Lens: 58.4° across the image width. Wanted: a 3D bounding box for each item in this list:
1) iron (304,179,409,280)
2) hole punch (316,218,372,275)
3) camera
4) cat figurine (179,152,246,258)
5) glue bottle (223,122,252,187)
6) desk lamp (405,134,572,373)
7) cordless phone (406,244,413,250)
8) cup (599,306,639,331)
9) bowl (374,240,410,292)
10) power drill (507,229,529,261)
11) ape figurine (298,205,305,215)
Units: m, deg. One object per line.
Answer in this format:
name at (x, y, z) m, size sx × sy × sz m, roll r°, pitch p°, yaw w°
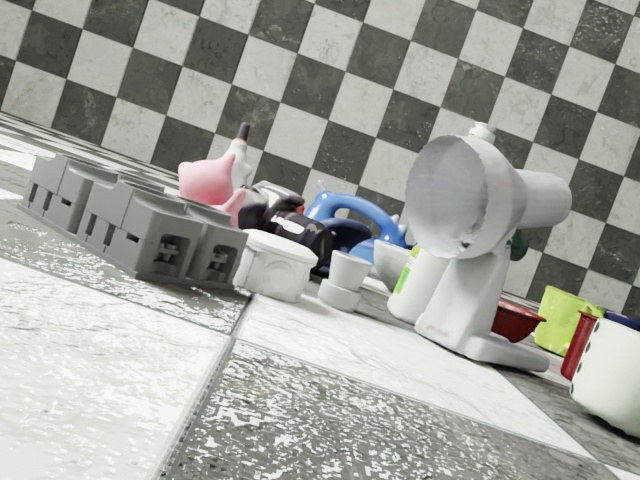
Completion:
iron at (0.079, -0.013, 1.102) m, size 0.258 × 0.141 × 0.119 m, roll 20°, pitch 3°, yaw 8°
hole punch at (0.008, 0.003, 0.856) m, size 0.100 × 0.091 × 0.109 m, roll 23°, pitch 4°, yaw 39°
camera at (-0.057, -0.019, 0.750) m, size 0.136 × 0.101 × 0.144 m, roll 22°, pitch 4°, yaw 29°
cat figurine at (-0.120, -0.044, 0.639) m, size 0.067 × 0.118 × 0.127 m, roll 17°, pitch 4°, yaw -38°
glue bottle at (-0.136, -0.093, 0.858) m, size 0.078 × 0.173 × 0.037 m, roll 18°, pitch 4°, yaw -27°
desk lamp at (0.174, 0.014, 0.604) m, size 0.204 × 0.213 × 0.117 m, roll 18°, pitch 4°, yaw -33°
cordless phone at (0.216, 0.008, 1.184) m, size 0.148 × 0.185 × 0.093 m, roll 18°, pitch 4°, yaw -34°
cup at (0.507, 0.172, 1.013) m, size 0.118 × 0.095 × 0.091 m, roll 18°, pitch 4°, yaw -27°
bowl at (0.156, 0.060, 0.937) m, size 0.167 × 0.075 × 0.167 m, roll 20°, pitch 3°, yaw -1°
power drill at (0.267, 0.020, 1.079) m, size 0.230 × 0.208 × 0.075 m, roll 19°, pitch 3°, yaw -7°
ape figurine at (-0.055, -0.030, 1.025) m, size 0.076 × 0.092 × 0.077 m, roll 19°, pitch 3°, yaw -15°
